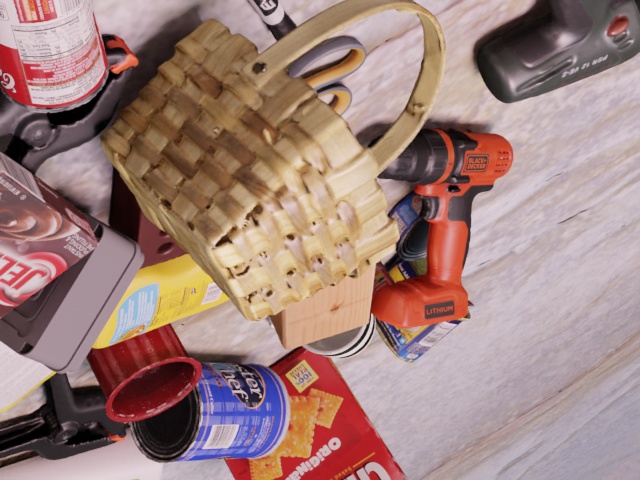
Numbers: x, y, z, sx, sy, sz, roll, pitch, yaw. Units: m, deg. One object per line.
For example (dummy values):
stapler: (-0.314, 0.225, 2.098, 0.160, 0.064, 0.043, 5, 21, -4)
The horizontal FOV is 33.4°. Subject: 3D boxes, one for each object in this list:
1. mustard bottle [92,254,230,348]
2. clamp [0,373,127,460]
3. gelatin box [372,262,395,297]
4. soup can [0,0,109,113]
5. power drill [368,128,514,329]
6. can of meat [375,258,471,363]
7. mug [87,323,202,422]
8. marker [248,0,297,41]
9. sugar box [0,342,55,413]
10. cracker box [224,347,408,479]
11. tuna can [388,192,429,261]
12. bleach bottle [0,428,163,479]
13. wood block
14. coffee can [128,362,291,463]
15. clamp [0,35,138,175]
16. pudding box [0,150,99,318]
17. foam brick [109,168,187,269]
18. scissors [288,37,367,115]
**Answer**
mustard bottle: (-0.152, 0.044, 0.892, 0.191, 0.058, 0.096, -21, 155, -33)
clamp: (-0.250, 0.168, 1.024, 0.165, 0.036, 0.209, -44, 152, 17)
gelatin box: (0.060, 0.043, 1.107, 0.030, 0.073, 0.089, -37, 151, 4)
soup can: (-0.163, -0.132, 0.619, 0.068, 0.068, 0.102, -24, 149, -17)
power drill: (0.100, -0.013, 1.005, 0.184, 0.057, 0.188, -4, 113, -41)
can of meat: (0.101, 0.071, 1.164, 0.084, 0.102, 0.057, -43, 150, 21)
mug: (-0.162, 0.109, 0.975, 0.093, 0.081, 0.117, -34, 151, 1)
marker: (-0.043, -0.171, 0.731, 0.020, 0.020, 0.121, -36, 152, 4)
sugar box: (-0.283, 0.081, 0.849, 0.093, 0.048, 0.176, -37, 148, 6)
cracker box: (-0.013, 0.244, 1.194, 0.164, 0.214, 0.072, -34, 152, 0)
tuna can: (0.109, -0.018, 1.104, 0.086, 0.034, 0.086, -24, 150, -15)
bleach bottle: (-0.293, 0.263, 1.103, 0.250, 0.068, 0.103, -10, 144, -32)
wood block: (-0.006, 0.002, 0.948, 0.090, 0.090, 0.206, -17, 148, -13)
coffee can: (-0.113, 0.178, 1.108, 0.103, 0.103, 0.140, -46, 149, 22)
clamp: (-0.199, -0.079, 0.694, 0.171, 0.039, 0.120, -45, 149, 3)
pudding box: (-0.214, -0.004, 0.700, 0.090, 0.039, 0.113, -37, 143, 5)
foam brick: (-0.129, -0.025, 0.834, 0.052, 0.051, 0.078, -18, 148, -26)
scissors: (-0.050, -0.095, 0.845, 0.201, 0.016, 0.096, -30, 151, -5)
